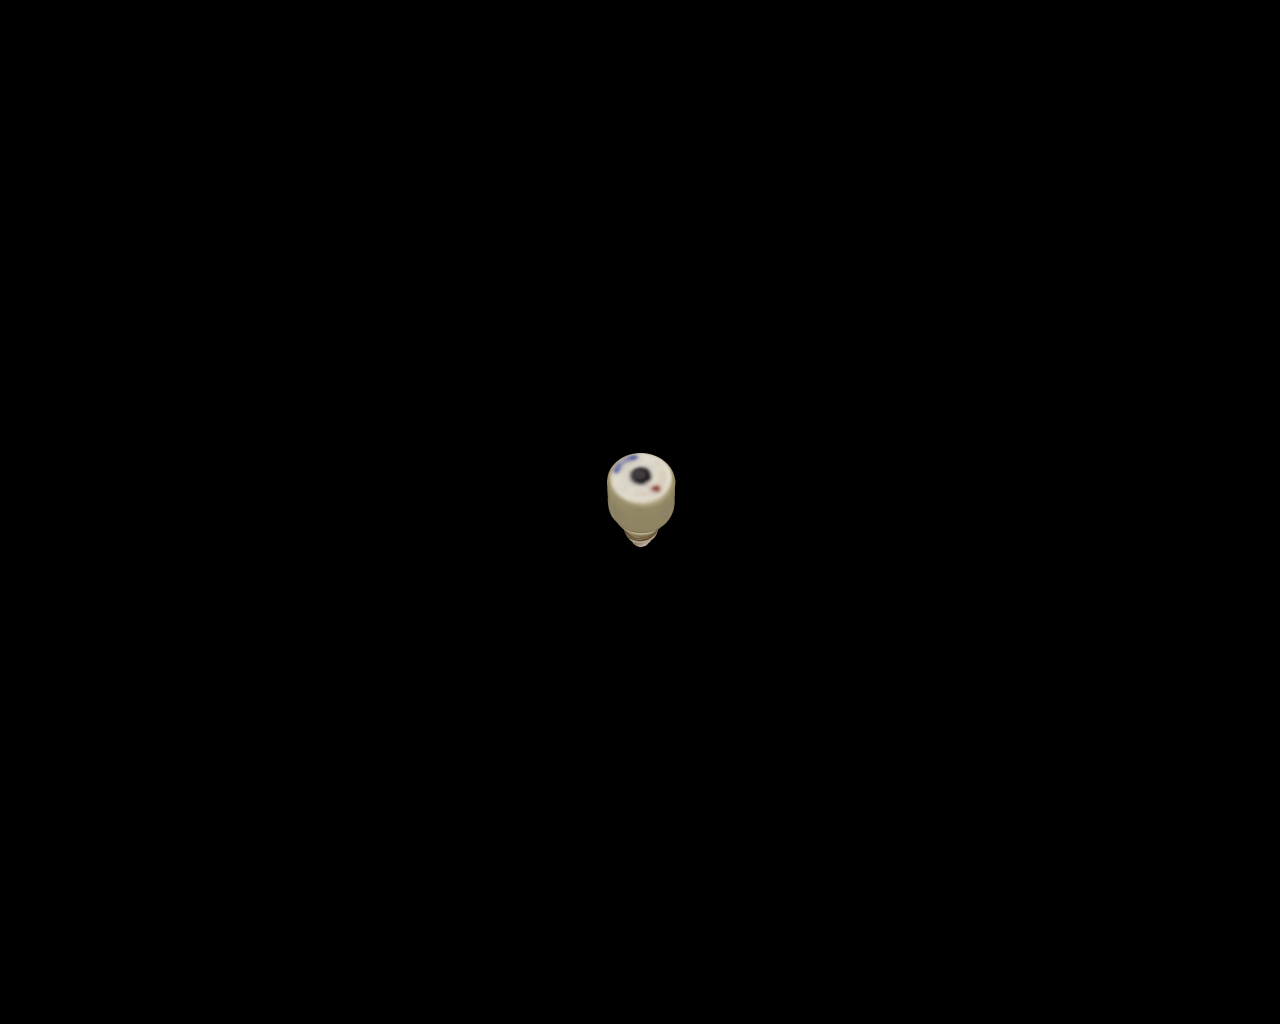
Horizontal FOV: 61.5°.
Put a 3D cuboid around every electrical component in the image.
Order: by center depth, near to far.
[{"bbox_3d":[0.001,-0.003,0.650,0.040,0.040,0.078,0,-33,0],"label":"electrical component"}]
